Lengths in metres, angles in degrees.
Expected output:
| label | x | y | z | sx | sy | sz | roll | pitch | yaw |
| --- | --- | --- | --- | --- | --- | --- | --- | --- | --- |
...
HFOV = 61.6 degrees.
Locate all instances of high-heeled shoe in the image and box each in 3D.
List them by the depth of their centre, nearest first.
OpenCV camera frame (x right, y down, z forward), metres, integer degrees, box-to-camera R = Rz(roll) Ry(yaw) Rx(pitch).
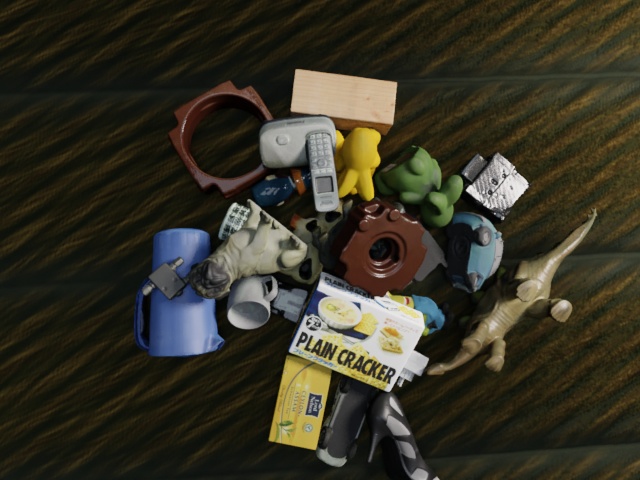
| label | x | y | z | sx | sy | sz | roll | pitch | yaw |
| --- | --- | --- | --- | --- | --- | --- | --- | --- | --- |
| high-heeled shoe | 0.178 | 0.403 | 1.068 | 0.248 | 0.086 | 0.145 | 37 | 61 | -28 |

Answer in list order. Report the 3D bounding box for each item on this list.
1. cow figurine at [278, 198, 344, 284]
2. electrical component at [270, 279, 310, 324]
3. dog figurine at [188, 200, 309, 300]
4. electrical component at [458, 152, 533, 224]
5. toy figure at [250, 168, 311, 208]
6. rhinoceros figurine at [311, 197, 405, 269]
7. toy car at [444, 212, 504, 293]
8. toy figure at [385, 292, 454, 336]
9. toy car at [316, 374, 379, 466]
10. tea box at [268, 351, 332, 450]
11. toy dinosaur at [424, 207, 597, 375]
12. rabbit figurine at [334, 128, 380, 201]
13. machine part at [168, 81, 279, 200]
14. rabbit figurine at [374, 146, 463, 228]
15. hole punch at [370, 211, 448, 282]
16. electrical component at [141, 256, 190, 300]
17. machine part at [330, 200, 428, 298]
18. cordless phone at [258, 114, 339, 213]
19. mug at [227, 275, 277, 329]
| label | x | y | z | sx | sy | sz | roll | pitch | yaw |
| --- | --- | --- | --- | --- | --- | --- | --- | --- | --- |
| cow figurine | -0.002 | -0.003 | 1.089 | 0.127 | 0.085 | 0.195 | 23 | 82 | 5 |
| electrical component | -0.047 | 0.130 | 1.093 | 0.119 | 0.048 | 0.074 | 18 | 86 | -2 |
| dog figurine | -0.127 | 0.047 | 0.992 | 0.172 | 0.121 | 0.190 | 38 | 90 | -21 |
| electrical component | 0.358 | -0.116 | 1.131 | 0.134 | 0.058 | 0.115 | 39 | 83 | 0 |
| toy figure | -0.065 | -0.115 | 1.106 | 0.154 | 0.064 | 0.058 | -22 | 57 | -7 |
| rhinoceros figurine | 0.076 | -0.017 | 1.020 | 0.190 | 0.073 | 0.112 | -34 | 106 | -7 |
| toy car | 0.323 | 0.024 | 1.098 | 0.103 | 0.109 | 0.161 | 0 | 96 | -26 |
| toy figure | 0.173 | 0.154 | 1.088 | 0.180 | 0.082 | 0.089 | 10 | 87 | -5 |
| toy car | 0.055 | 0.350 | 1.077 | 0.073 | 0.056 | 0.201 | 24 | 81 | -8 |
| tea box | -0.038 | 0.316 | 1.069 | 0.098 | 0.068 | 0.169 | 10 | 84 | -2 |
| toy dinosaur | 0.382 | 0.104 | 1.039 | 0.471 | 0.198 | 0.105 | -41 | 98 | 5 |
| rabbit figurine | 0.063 | -0.158 | 1.061 | 0.122 | 0.173 | 0.162 | 8 | 81 | -7 |
| machine part | -0.187 | -0.200 | 1.094 | 0.201 | 0.087 | 0.201 | -32 | 86 | -5 |
| rabbit figurine | 0.222 | -0.101 | 1.089 | 0.121 | 0.159 | 0.170 | -41 | 104 | -15 |
| hole punch | 0.178 | 0.031 | 1.105 | 0.116 | 0.092 | 0.142 | -36 | 85 | -33 |
| electrical component | -0.275 | 0.077 | 0.977 | 0.094 | 0.021 | 0.063 | -42 | 85 | -14 |
| machine part | 0.109 | 0.019 | 0.979 | 0.179 | 0.056 | 0.179 | -7 | 112 | -17 |
| cordless phone | -0.037 | -0.138 | 1.017 | 0.147 | 0.089 | 0.184 | -8 | 90 | -6 |
| mug | -0.132 | 0.102 | 1.054 | 0.109 | 0.107 | 0.080 | -37 | 125 | 20 |
